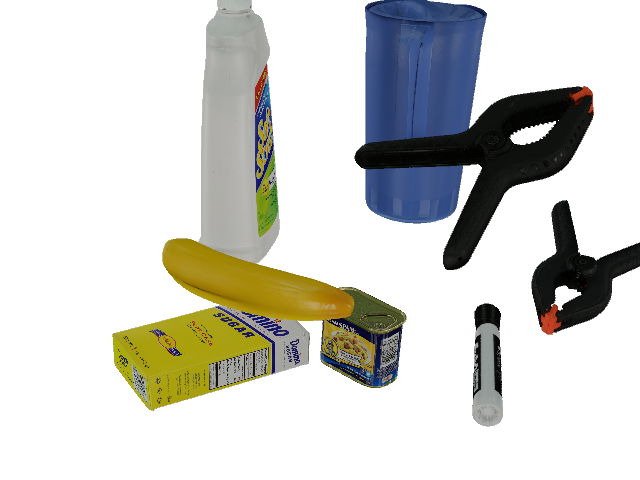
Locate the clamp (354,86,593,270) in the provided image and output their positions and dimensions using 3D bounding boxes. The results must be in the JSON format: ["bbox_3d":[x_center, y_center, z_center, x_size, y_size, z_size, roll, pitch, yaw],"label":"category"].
[{"bbox_3d":[0.152,-0.066,0.925,0.210,0.165,0.036,-24,-40,-3],"label":"clamp"}]

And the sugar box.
[{"bbox_3d":[-0.108,0.108,1.068,0.176,0.048,0.093,-16,33,-27],"label":"sugar box"}]

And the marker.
[{"bbox_3d":[0.112,0.079,0.712,0.020,0.020,0.121,0,29,9],"label":"marker"}]

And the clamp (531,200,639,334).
[{"bbox_3d":[0.261,0.025,1.098,0.120,0.039,0.171,28,51,32],"label":"clamp"}]

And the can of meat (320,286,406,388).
[{"bbox_3d":[0.047,0.114,1.246,0.102,0.084,0.057,25,34,36],"label":"can of meat"}]

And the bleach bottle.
[{"bbox_3d":[-0.079,-0.109,1.002,0.068,0.251,0.102,6,26,13],"label":"bleach bottle"}]

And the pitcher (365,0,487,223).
[{"bbox_3d":[0.108,-0.144,1.202,0.149,0.243,0.145,-12,26,-30],"label":"pitcher"}]

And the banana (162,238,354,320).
[{"bbox_3d":[-0.064,0.026,0.826,0.069,0.037,0.198,-19,28,-41],"label":"banana"}]
